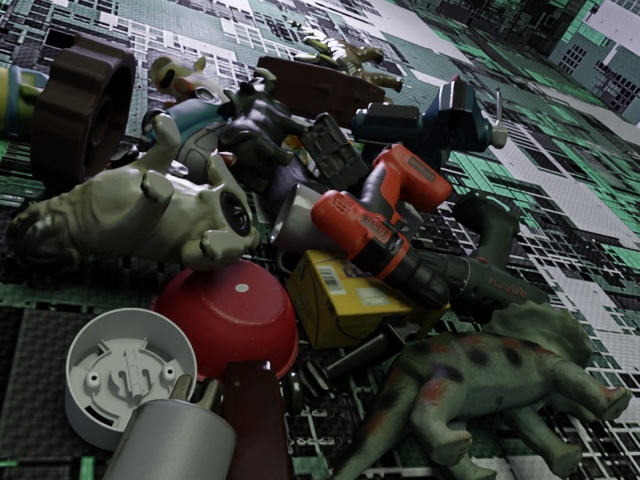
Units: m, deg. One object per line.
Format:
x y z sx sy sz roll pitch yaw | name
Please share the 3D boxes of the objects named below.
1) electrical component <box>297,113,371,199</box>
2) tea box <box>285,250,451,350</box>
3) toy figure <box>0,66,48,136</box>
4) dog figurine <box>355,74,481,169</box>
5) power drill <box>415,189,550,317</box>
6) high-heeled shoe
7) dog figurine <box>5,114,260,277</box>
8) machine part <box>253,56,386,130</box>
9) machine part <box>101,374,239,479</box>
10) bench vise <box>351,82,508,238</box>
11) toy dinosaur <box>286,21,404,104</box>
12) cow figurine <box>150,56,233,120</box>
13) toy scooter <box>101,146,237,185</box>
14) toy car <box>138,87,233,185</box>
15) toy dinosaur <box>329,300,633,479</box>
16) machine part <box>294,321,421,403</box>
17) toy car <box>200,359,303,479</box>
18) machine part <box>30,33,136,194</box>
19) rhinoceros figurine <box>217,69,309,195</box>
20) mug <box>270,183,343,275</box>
0.027 -0.110 0.771 0.134 0.058 0.115 54 7 -4 | electrical component
0.057 0.067 0.635 0.169 0.068 0.098 4 44 -33 | tea box
-0.378 -0.165 0.632 0.180 0.082 0.089 8 36 -31 | toy figure
0.166 -0.179 0.911 0.191 0.219 0.108 20 31 -13 | dog figurine
0.232 0.016 0.799 0.232 0.086 0.207 27 39 -7 | power drill
-0.031 -0.064 0.781 0.249 0.086 0.145 54 3 5 | high-heeled shoe
-0.176 -0.005 0.517 0.172 0.191 0.121 49 27 -32 | dog figurine
-0.003 -0.250 0.940 0.202 0.087 0.201 21 14 22 | machine part
-0.109 0.188 0.321 0.079 0.079 0.243 22 44 -8 | machine part
0.160 -0.124 0.814 0.224 0.240 0.129 -3 50 3 | bench vise
0.049 -0.408 1.245 0.198 0.105 0.472 3 36 -27 | toy dinosaur
-0.182 -0.222 0.840 0.195 0.085 0.127 37 28 5 | cow figurine
-0.157 -0.052 0.586 0.184 0.135 0.075 18 36 -12 | toy scooter
-0.160 -0.124 0.702 0.103 0.109 0.162 33 34 8 | toy car
0.156 0.152 0.560 0.405 0.131 0.192 2 24 -22 | toy dinosaur
0.038 0.121 0.555 0.139 0.084 0.039 -18 77 -33 | machine part
-0.049 0.182 0.421 0.089 0.053 0.202 -5 40 -10 | toy car
-0.261 -0.135 0.598 0.056 0.179 0.179 17 35 -10 | machine part
-0.079 -0.140 0.662 0.112 0.073 0.190 33 35 -19 | rhinoceros figurine
-0.001 -0.002 0.664 0.107 0.081 0.109 21 78 -11 | mug
